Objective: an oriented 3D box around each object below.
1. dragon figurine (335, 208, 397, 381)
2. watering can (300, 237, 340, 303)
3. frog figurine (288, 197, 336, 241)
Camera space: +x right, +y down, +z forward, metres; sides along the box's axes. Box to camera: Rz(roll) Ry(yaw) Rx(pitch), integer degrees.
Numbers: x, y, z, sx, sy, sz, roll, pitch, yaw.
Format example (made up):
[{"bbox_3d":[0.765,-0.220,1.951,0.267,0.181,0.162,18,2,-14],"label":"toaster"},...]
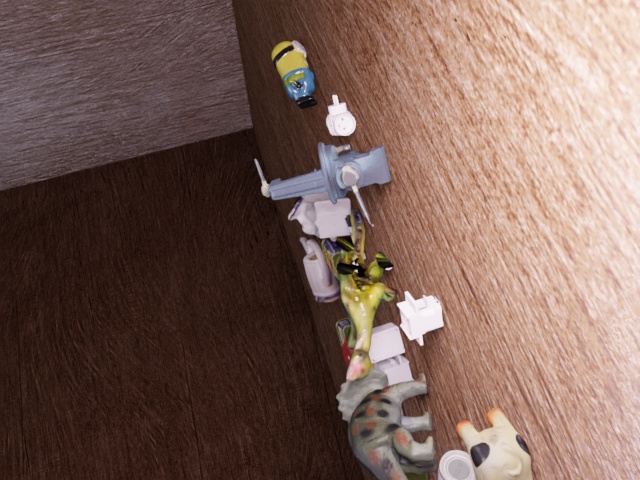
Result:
[{"bbox_3d":[0.075,0.126,1.107,0.122,0.237,0.419,7,31,-3],"label":"dragon figurine"},{"bbox_3d":[-0.006,0.098,1.838,0.104,0.223,0.349,-17,11,-8],"label":"watering can"},{"bbox_3d":[0.004,-0.073,1.442,0.159,0.138,0.123,31,-4,-8],"label":"frog figurine"}]
